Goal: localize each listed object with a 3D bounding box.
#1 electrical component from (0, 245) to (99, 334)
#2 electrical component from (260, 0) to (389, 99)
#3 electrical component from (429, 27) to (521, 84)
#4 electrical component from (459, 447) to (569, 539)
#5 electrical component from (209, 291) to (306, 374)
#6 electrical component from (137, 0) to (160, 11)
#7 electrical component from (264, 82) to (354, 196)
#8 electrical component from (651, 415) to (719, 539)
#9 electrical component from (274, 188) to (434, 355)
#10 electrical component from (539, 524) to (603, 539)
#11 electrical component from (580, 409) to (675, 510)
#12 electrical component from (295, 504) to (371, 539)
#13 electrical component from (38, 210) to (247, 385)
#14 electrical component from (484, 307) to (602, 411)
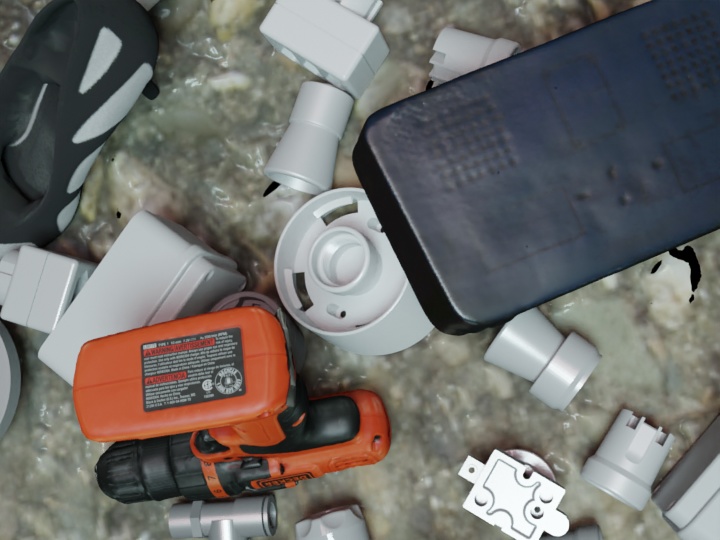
[{"bbox_3d":[-0.205,0.009,0.679,0.077,0.066,0.047,16,88,11],"label":"electrical component"},{"bbox_3d":[-0.011,-0.159,0.670,0.066,0.047,0.076,33,91,11],"label":"electrical component"},{"bbox_3d":[0.070,-0.125,0.657,0.046,0.040,0.040,21,89,17],"label":"electrical component"},{"bbox_3d":[0.090,0.128,0.620,0.066,0.055,0.048,29,90,12],"label":"electrical component"},{"bbox_3d":[-0.063,0.046,0.655,0.055,0.047,0.055,-4,72,14],"label":"electrical component"},{"bbox_3d":[-0.160,-0.205,0.679,0.064,0.099,0.099,-36,80,-1],"label":"electrical component"},{"bbox_3d":[-0.029,-0.084,0.670,0.044,0.044,0.065,17,83,11],"label":"electrical component"},{"bbox_3d":[0.219,0.108,0.588,0.057,0.078,0.113,41,92,8],"label":"electrical component"},{"bbox_3d":[0.000,0.000,0.657,0.099,0.064,0.099,-5,77,22],"label":"electrical component"},{"bbox_3d":[0.118,0.169,0.620,0.046,0.040,0.040,-10,83,14],"label":"electrical component"},{"bbox_3d":[0.155,0.108,0.619,0.040,0.040,0.046,30,84,12],"label":"electrical component"},{"bbox_3d":[-0.012,0.174,0.640,0.043,0.043,0.062,-18,82,8],"label":"electrical component"},{"bbox_3d":[-0.130,0.028,0.658,0.057,0.078,0.113,36,92,14],"label":"electrical component"},{"bbox_3d":[0.107,0.050,0.630,0.055,0.045,0.045,36,92,11],"label":"electrical component"}]
